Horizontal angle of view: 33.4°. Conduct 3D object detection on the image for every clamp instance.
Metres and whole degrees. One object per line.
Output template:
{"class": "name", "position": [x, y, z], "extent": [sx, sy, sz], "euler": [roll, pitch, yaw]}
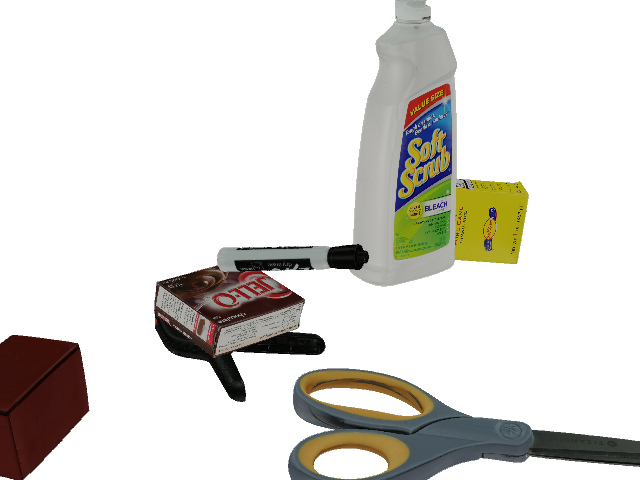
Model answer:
{"class": "clamp", "position": [-0.121, 0.125, 1.260], "extent": [0.210, 0.036, 0.164], "euler": [15, 24, 25]}

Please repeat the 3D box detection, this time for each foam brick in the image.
{"class": "foam brick", "position": [-0.189, 0.102, 0.665], "extent": [0.053, 0.051, 0.078], "euler": [6, 28, 21]}

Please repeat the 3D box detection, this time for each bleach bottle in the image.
{"class": "bleach bottle", "position": [0.075, -0.091, 0.962], "extent": [0.102, 0.251, 0.068], "euler": [-13, 24, -29]}

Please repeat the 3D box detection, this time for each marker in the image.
{"class": "marker", "position": [-0.021, 0.013, 0.796], "extent": [0.121, 0.020, 0.020], "euler": [-1, -1, 26]}

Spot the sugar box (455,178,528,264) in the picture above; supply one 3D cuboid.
{"class": "sugar box", "position": [0.148, -0.026, 1.254], "extent": [0.176, 0.093, 0.048], "euler": [2, 23, -4]}

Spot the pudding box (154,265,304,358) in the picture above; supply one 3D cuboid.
{"class": "pudding box", "position": [-0.085, 0.061, 0.996], "extent": [0.090, 0.039, 0.113], "euler": [30, 32, 35]}

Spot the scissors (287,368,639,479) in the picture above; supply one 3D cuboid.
{"class": "scissors", "position": [0.073, 0.100, 0.483], "extent": [0.202, 0.016, 0.096], "euler": [12, 32, 22]}
